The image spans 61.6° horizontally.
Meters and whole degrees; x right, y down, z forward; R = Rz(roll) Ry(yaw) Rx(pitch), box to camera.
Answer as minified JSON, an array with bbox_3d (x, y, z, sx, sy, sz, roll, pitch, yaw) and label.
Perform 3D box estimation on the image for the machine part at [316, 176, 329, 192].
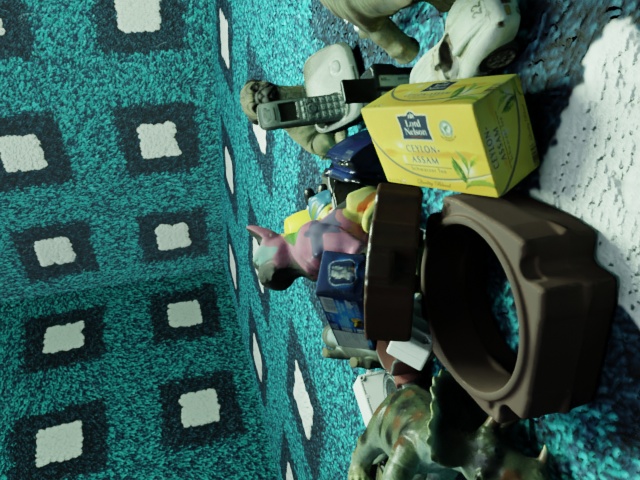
[{"bbox_3d":[0.012,-0.070,1.131,0.084,0.039,0.138,-144,59,-62],"label":"machine part"}]

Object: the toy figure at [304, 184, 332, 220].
[{"bbox_3d":[0.032,-0.036,1.013,0.180,0.082,0.089,51,177,48],"label":"toy figure"}]

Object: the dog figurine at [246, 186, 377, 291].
[{"bbox_3d":[-0.002,-0.002,0.816,0.191,0.219,0.108,-65,-35,-24],"label":"dog figurine"}]

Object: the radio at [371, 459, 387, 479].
[{"bbox_3d":[0.145,0.405,0.858,0.230,0.073,0.131,-148,52,-69],"label":"radio"}]

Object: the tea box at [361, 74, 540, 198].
[{"bbox_3d":[0.129,-0.108,0.555,0.170,0.068,0.098,19,140,59],"label":"tea box"}]

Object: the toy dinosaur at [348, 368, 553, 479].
[{"bbox_3d":[0.125,0.257,0.706,0.192,0.131,0.405,-65,9,-13],"label":"toy dinosaur"}]

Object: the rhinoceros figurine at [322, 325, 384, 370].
[{"bbox_3d":[0.065,0.184,0.980,0.190,0.112,0.073,2,84,62],"label":"rhinoceros figurine"}]

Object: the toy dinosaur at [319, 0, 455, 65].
[{"bbox_3d":[0.046,-0.285,0.592,0.105,0.198,0.472,-61,27,14],"label":"toy dinosaur"}]

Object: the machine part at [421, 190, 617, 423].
[{"bbox_3d":[0.181,0.061,0.541,0.202,0.087,0.200,-132,37,-60],"label":"machine part"}]

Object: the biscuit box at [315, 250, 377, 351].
[{"bbox_3d":[0.043,0.086,0.714,0.202,0.059,0.063,72,-153,-59],"label":"biscuit box"}]

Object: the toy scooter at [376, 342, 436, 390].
[{"bbox_3d":[0.124,0.148,0.807,0.135,0.075,0.183,-115,19,-46],"label":"toy scooter"}]

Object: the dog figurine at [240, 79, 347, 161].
[{"bbox_3d":[-0.056,-0.223,1.026,0.121,0.191,0.172,-132,35,-63],"label":"dog figurine"}]

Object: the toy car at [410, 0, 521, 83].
[{"bbox_3d":[0.147,-0.189,0.581,0.201,0.056,0.073,127,132,-68],"label":"toy car"}]

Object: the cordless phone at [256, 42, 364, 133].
[{"bbox_3d":[-0.022,-0.249,0.908,0.088,0.184,0.146,127,132,-74],"label":"cordless phone"}]

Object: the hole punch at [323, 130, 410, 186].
[{"bbox_3d":[0.073,-0.123,0.783,0.142,0.116,0.092,-139,51,-66],"label":"hole punch"}]

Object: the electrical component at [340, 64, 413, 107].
[{"bbox_3d":[0.080,-0.188,0.704,0.048,0.119,0.074,155,103,-73],"label":"electrical component"}]

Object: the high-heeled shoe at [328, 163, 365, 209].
[{"bbox_3d":[0.076,-0.026,0.924,0.145,0.086,0.248,-46,-65,-71],"label":"high-heeled shoe"}]

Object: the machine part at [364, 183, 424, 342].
[{"bbox_3d":[0.085,0.026,0.605,0.179,0.056,0.179,5,-90,-79],"label":"machine part"}]
